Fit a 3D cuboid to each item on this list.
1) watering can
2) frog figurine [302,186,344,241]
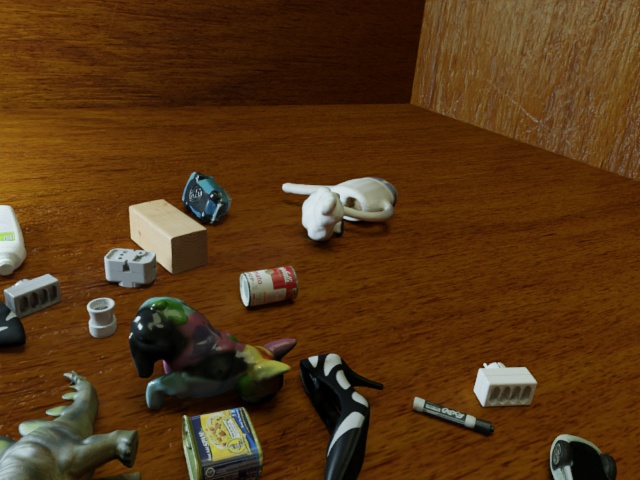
[{"bbox_3d":[0.076,-0.131,1.504,0.350,0.102,0.227,24,29,34],"label":"watering can"},{"bbox_3d":[0.004,-0.065,1.289,0.123,0.137,0.159,16,3,12],"label":"frog figurine"}]
